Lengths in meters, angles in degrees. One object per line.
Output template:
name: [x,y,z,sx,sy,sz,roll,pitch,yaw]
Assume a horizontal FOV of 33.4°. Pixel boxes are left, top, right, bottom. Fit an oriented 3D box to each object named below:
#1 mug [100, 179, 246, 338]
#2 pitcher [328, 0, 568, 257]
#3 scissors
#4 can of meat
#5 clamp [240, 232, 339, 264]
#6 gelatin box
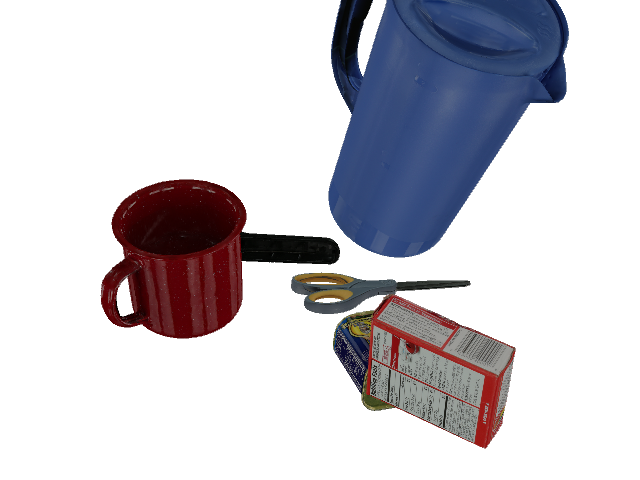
mug: [-0.105,0.021,0.755,0.093,0.081,0.117,27,46,31]
pitcher: [0.078,-0.103,0.840,0.145,0.149,0.243,6,-38,-13]
scissors: [0.066,0.059,1.180,0.202,0.016,0.096,3,22,5]
can of meat: [0.071,0.108,1.005,0.102,0.057,0.084,-6,31,-21]
clamp: [-0.109,0.010,1.030,0.210,0.036,0.164,14,23,42]
gelatin box: [0.073,0.081,0.668,0.089,0.073,0.030,23,48,23]
